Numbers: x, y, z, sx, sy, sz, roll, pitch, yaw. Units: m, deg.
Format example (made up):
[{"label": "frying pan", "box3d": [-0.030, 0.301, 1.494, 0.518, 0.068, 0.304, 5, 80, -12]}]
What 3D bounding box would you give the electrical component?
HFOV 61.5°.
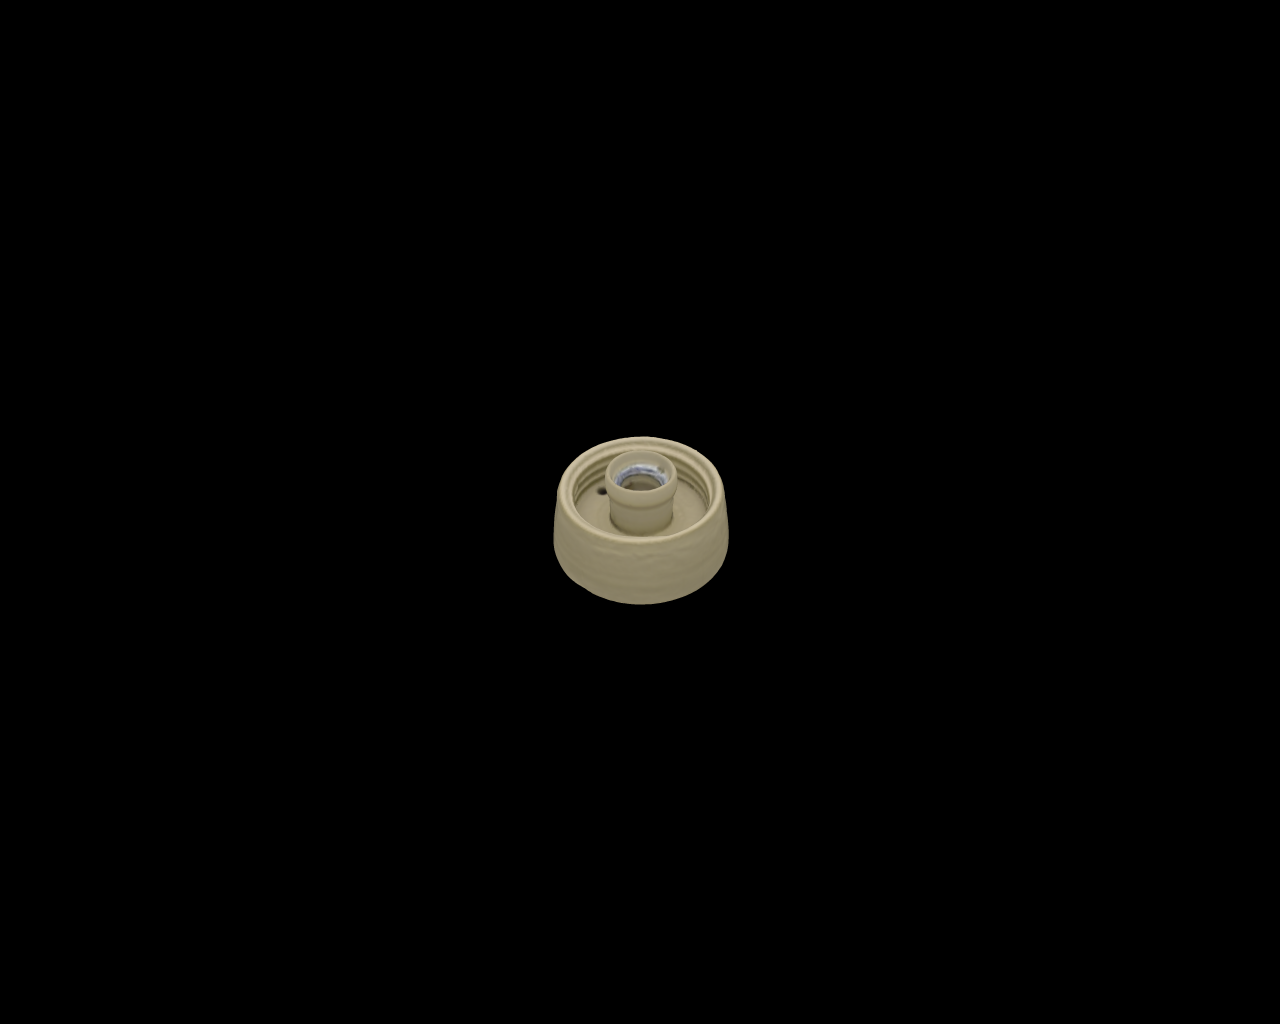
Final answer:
[{"label": "electrical component", "box3d": [0.001, -0.003, 0.650, 0.108, 0.060, 0.108, 0, 42, 0]}]
